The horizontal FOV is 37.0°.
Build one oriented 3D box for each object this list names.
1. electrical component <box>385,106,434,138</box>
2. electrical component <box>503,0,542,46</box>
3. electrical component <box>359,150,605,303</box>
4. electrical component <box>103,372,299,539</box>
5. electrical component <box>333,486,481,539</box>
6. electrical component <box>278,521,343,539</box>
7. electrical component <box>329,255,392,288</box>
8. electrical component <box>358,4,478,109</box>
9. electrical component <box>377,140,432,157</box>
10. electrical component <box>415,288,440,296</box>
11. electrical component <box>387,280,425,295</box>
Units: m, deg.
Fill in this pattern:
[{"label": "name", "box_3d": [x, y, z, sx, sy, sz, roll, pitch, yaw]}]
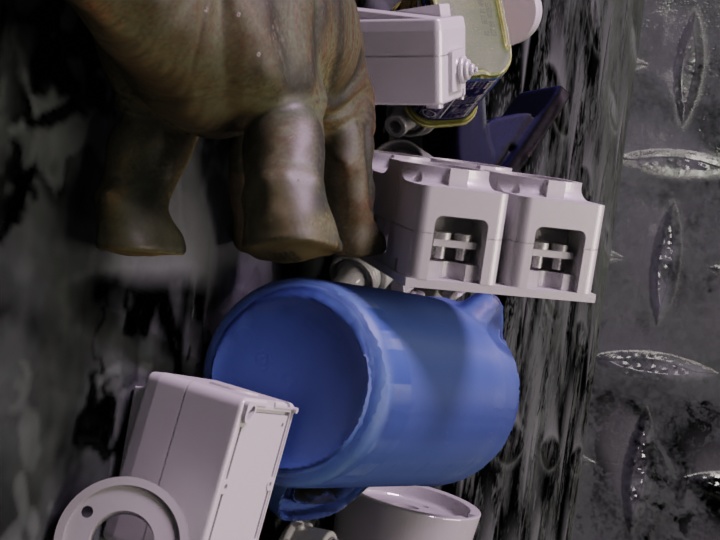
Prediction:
[{"label": "electrical component", "box_3d": [0.039, -0.120, 0.806, 0.062, 0.048, 0.048, -48, 142, -47]}, {"label": "electrical component", "box_3d": [0.084, -0.230, 0.802, 0.138, 0.052, 0.074, 59, 22, -4]}, {"label": "electrical component", "box_3d": [0.052, -0.033, 0.631, 0.186, 0.105, 0.060, -147, -116, -72]}, {"label": "electrical component", "box_3d": [-0.079, 0.100, 0.509, 0.062, 0.061, 0.096, 27, 78, -69]}, {"label": "electrical component", "box_3d": [0.030, 0.197, 0.799, 0.108, 0.108, 0.060, 11, 92, -72]}, {"label": "electrical component", "box_3d": [-0.023, 0.191, 0.699, 0.048, 0.062, 0.048, 7, 90, -71]}, {"label": "electrical component", "box_3d": [0.000, 0.000, 0.731, 0.062, 0.043, 0.043, -47, 141, -46]}, {"label": "electrical component", "box_3d": [0.027, -0.135, 0.676, 0.062, 0.096, 0.061, -36, 127, -66]}, {"label": "electrical component", "box_3d": [0.053, -0.061, 0.810, 0.077, 0.079, 0.043, 44, 61, -68]}, {"label": "electrical component", "box_3d": [0.059, 0.049, 0.870, 0.065, 0.077, 0.047, -61, 151, -50]}, {"label": "electrical component", "box_3d": [0.023, 0.004, 0.798, 0.066, 0.048, 0.055, -33, 120, -67]}]
